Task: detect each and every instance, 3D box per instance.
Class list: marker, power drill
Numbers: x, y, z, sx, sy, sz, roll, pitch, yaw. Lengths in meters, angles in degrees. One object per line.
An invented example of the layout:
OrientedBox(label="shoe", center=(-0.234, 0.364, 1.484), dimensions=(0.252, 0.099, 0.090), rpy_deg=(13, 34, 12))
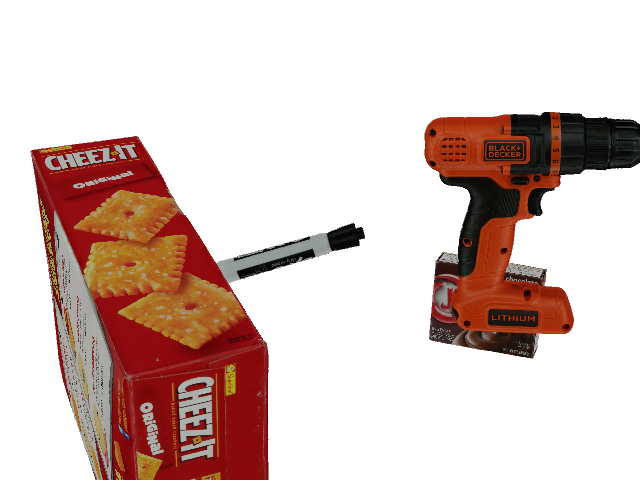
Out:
OrientedBox(label="marker", center=(-0.024, 0.010, 0.853), dimensions=(0.121, 0.020, 0.020), rpy_deg=(-16, -2, 6))
OrientedBox(label="power drill", center=(0.180, -0.016, 0.903), dimensions=(0.184, 0.188, 0.057), rpy_deg=(2, 17, 10))

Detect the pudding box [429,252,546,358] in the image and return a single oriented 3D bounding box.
OrientedBox(label="pudding box", center=(0.172, 0.066, 1.105), dimensions=(0.114, 0.090, 0.039), rpy_deg=(8, 21, 16))

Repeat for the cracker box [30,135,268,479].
OrientedBox(label="cracker box", center=(-0.093, 0.064, 0.566), dimensions=(0.072, 0.164, 0.214), rpy_deg=(-11, 34, -20))
